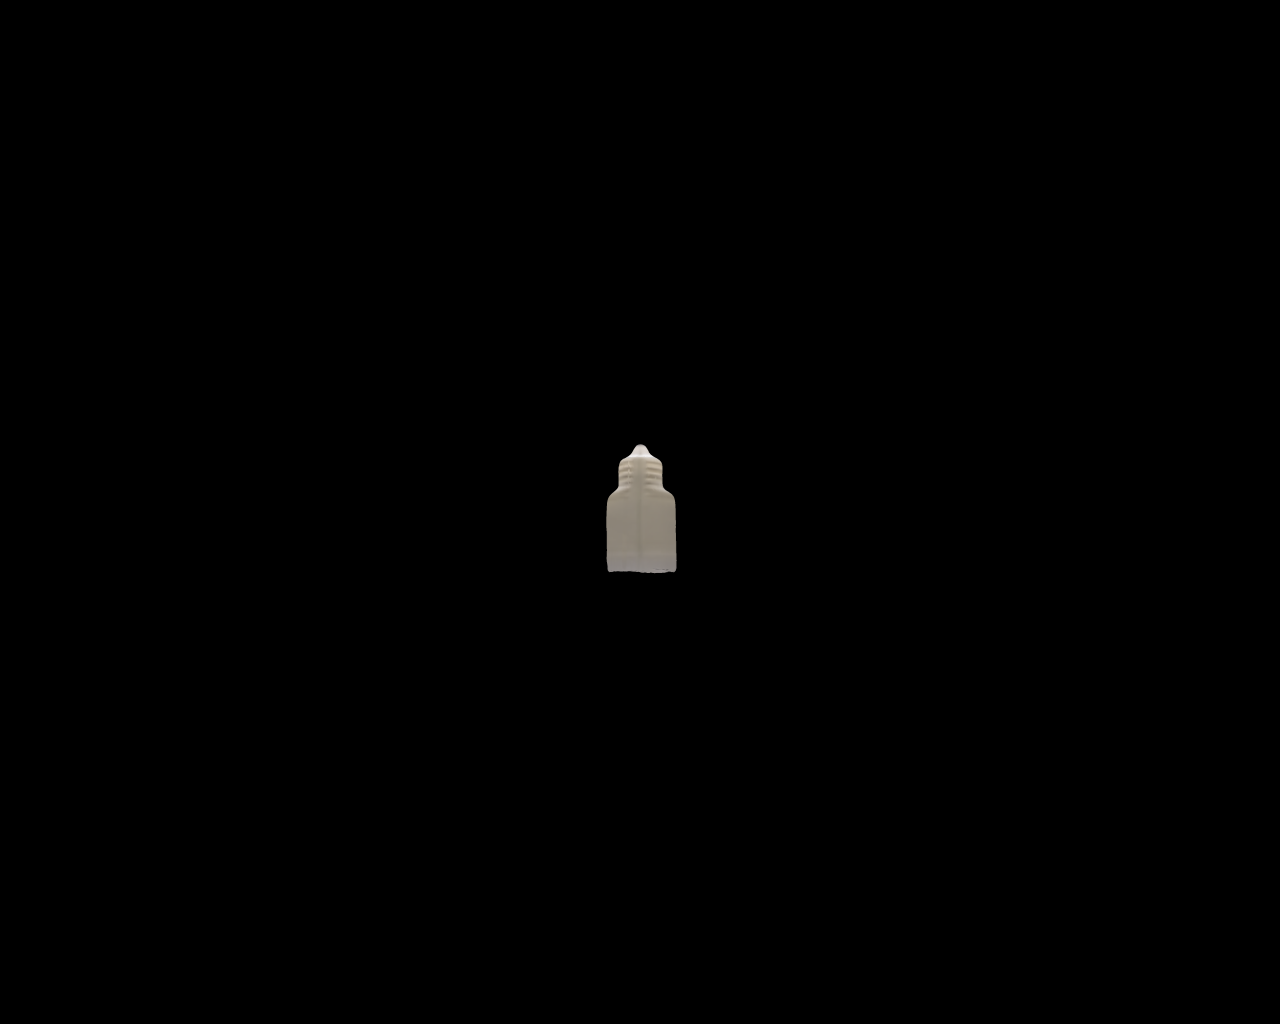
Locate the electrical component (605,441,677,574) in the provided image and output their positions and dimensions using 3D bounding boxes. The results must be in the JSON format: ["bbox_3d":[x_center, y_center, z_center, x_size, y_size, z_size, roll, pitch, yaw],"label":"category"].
[{"bbox_3d":[0.001,-0.003,0.650,0.043,0.081,0.043,0,-4,0],"label":"electrical component"}]
